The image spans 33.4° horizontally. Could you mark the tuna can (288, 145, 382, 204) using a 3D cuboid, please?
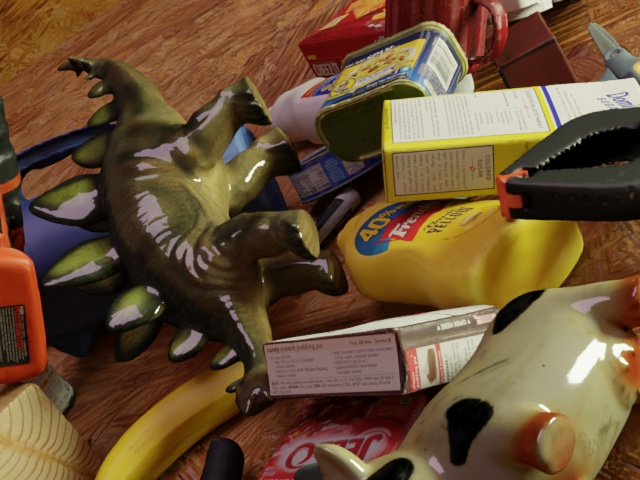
[{"bbox_3d":[0.014,-0.066,0.921,0.086,0.034,0.086,-29,7,4],"label":"tuna can"}]

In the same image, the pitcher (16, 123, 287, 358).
[{"bbox_3d":[-0.160,-0.019,0.934,0.243,0.149,0.145,-24,41,7],"label":"pitcher"}]

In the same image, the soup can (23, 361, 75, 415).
[{"bbox_3d":[-0.258,0.108,0.875,0.068,0.102,0.068,-28,24,13],"label":"soup can"}]

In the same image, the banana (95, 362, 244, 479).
[{"bbox_3d":[-0.082,0.123,0.709,0.197,0.037,0.070,-40,41,-13],"label":"banana"}]

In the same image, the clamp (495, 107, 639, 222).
[{"bbox_3d":[0.202,-0.060,0.616,0.210,0.036,0.164,-13,33,6],"label":"clamp"}]

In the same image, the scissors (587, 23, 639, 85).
[{"bbox_3d":[0.218,-0.127,0.829,0.096,0.016,0.202,-33,23,1],"label":"scissors"}]

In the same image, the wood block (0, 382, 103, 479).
[{"bbox_3d":[-0.264,0.162,0.797,0.207,0.090,0.090,-5,36,49],"label":"wood block"}]

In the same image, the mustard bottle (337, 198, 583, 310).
[{"bbox_3d":[0.072,0.006,0.703,0.096,0.058,0.192,-35,21,-27],"label":"mustard bottle"}]

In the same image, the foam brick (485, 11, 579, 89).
[{"bbox_3d":[0.173,-0.143,0.872,0.053,0.051,0.078,-28,24,15],"label":"foam brick"}]

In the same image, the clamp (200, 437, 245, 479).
[{"bbox_3d":[-0.065,0.173,0.585,0.120,0.039,0.172,-46,31,-14],"label":"clamp"}]

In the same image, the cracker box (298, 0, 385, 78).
[{"bbox_3d":[0.104,-0.247,1.134,0.213,0.072,0.164,-43,26,-23],"label":"cracker box"}]

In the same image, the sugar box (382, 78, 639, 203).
[{"bbox_3d":[0.130,-0.067,0.710,0.176,0.048,0.093,-2,29,5],"label":"sugar box"}]

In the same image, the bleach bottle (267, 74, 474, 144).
[{"bbox_3d":[0.024,-0.127,1.017,0.102,0.068,0.251,-42,22,-31],"label":"bleach bottle"}]

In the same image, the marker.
[{"bbox_3d":[-0.006,0.001,0.863,0.020,0.020,0.121,-5,36,48],"label":"marker"}]

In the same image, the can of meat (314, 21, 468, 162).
[{"bbox_3d":[0.053,-0.110,0.808,0.102,0.057,0.083,-17,31,34],"label":"can of meat"}]

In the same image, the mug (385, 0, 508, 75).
[{"bbox_3d":[0.102,-0.177,0.856,0.093,0.081,0.117,-28,41,-37],"label":"mug"}]

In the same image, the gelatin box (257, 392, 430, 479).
[{"bbox_3d":[0.015,0.120,0.592,0.089,0.030,0.073,-11,32,42],"label":"gelatin box"}]

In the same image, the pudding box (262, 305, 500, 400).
[{"bbox_3d":[0.036,0.065,0.603,0.089,0.039,0.114,-7,-5,-42],"label":"pudding box"}]

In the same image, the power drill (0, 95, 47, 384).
[{"bbox_3d":[-0.235,-0.002,0.764,0.057,0.184,0.188,-7,32,-14],"label":"power drill"}]
